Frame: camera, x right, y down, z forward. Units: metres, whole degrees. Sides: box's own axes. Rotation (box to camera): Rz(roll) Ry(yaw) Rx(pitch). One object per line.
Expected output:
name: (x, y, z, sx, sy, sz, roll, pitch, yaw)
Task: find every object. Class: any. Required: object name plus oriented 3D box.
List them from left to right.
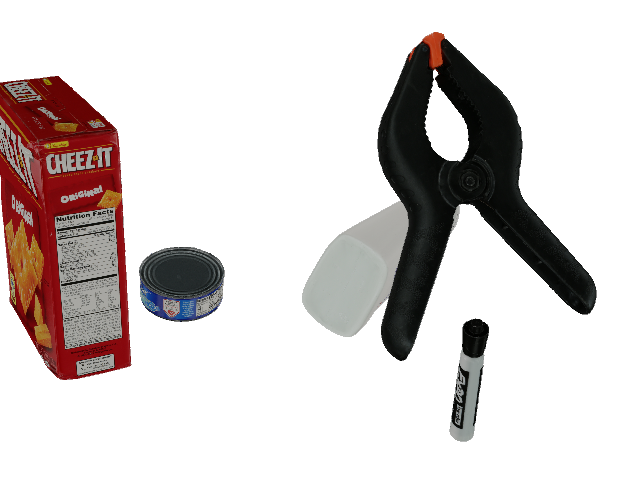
cracker box: (-0.223, -0.013, 0.904, 0.072, 0.214, 0.164, -12, 28, -26)
tuna can: (-0.141, 0.044, 1.085, 0.086, 0.034, 0.086, 4, 35, -3)
bleach bottle: (0.078, 0.005, 1.072, 0.068, 0.103, 0.250, 36, 30, 13)
clamp: (0.067, -0.021, 0.570, 0.120, 0.171, 0.039, -21, -3, -18)
marker: (0.110, 0.103, 0.787, 0.020, 0.121, 0.020, 0, 41, 0)
